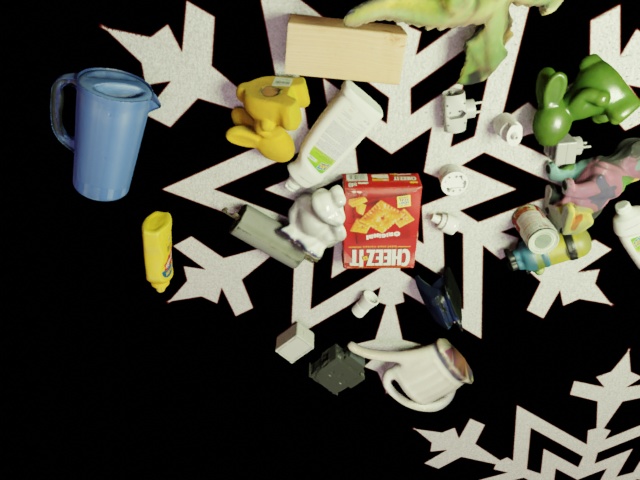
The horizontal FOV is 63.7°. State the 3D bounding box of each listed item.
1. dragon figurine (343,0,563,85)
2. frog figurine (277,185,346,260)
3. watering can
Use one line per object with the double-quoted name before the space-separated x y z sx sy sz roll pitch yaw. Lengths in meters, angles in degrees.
"dragon figurine" 0.253 -0.374 0.874 0.410 0.238 0.124 -30 33 -1
"frog figurine" 0.003 -0.055 1.091 0.123 0.157 0.139 3 35 -52
"watering can" 0.248 0.329 1.330 0.222 0.343 0.106 -36 26 19
